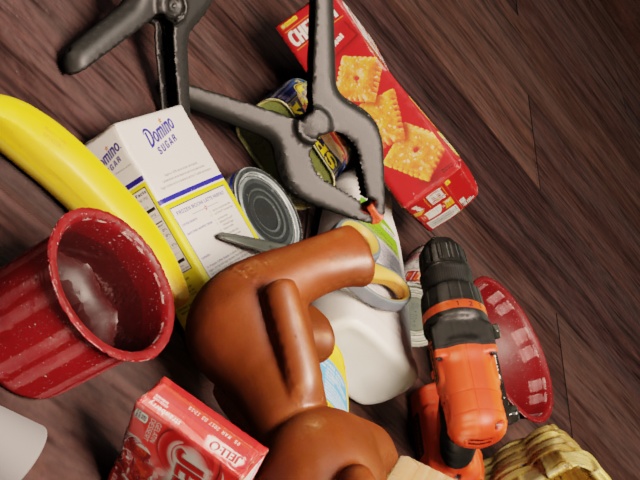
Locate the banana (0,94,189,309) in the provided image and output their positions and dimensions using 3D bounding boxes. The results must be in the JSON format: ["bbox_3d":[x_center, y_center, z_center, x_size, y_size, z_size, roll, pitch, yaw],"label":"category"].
[{"bbox_3d":[-0.158,-0.031,0.690,0.197,0.037,0.069,44,23,-26],"label":"banana"}]

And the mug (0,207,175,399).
[{"bbox_3d":[-0.139,0.037,0.618,0.093,0.082,0.117,60,28,-3],"label":"mug"}]

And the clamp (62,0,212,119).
[{"bbox_3d":[-0.118,-0.169,0.822,0.120,0.039,0.171,43,68,-49],"label":"clamp"}]

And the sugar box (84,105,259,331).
[{"bbox_3d":[-0.094,-0.007,0.777,0.176,0.048,0.093,58,28,0],"label":"sugar box"}]

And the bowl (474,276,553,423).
[{"bbox_3d":[0.179,0.122,1.108,0.162,0.055,0.162,40,35,-36],"label":"bowl"}]

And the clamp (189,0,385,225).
[{"bbox_3d":[-0.020,-0.095,0.891,0.210,0.164,0.036,61,-6,-12],"label":"clamp"}]

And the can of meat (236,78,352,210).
[{"bbox_3d":[-0.020,-0.090,0.964,0.102,0.058,0.083,56,26,-12],"label":"can of meat"}]

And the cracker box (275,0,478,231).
[{"bbox_3d":[0.062,-0.121,1.029,0.214,0.072,0.164,57,8,14],"label":"cracker box"}]

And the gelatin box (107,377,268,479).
[{"bbox_3d":[-0.078,0.130,0.604,0.073,0.089,0.030,35,41,10],"label":"gelatin box"}]

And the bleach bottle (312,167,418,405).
[{"bbox_3d":[0.040,0.021,0.958,0.102,0.068,0.250,46,29,-28],"label":"bleach bottle"}]

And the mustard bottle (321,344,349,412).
[{"bbox_3d":[-0.014,0.124,0.775,0.096,0.058,0.191,49,30,-35],"label":"mustard bottle"}]

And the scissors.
[{"bbox_3d":[-0.006,0.001,0.839,0.201,0.016,0.096,26,34,-34],"label":"scissors"}]

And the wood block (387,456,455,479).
[{"bbox_3d":[0.050,0.243,0.707,0.091,0.090,0.205,24,25,14],"label":"wood block"}]

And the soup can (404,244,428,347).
[{"bbox_3d":[0.101,0.052,1.026,0.068,0.069,0.102,58,27,-8],"label":"soup can"}]

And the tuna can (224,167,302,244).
[{"bbox_3d":[-0.053,-0.015,0.863,0.086,0.034,0.086,38,36,-35],"label":"tuna can"}]

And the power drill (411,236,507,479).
[{"bbox_3d":[0.109,0.114,0.893,0.188,0.057,0.184,86,-1,-54],"label":"power drill"}]
